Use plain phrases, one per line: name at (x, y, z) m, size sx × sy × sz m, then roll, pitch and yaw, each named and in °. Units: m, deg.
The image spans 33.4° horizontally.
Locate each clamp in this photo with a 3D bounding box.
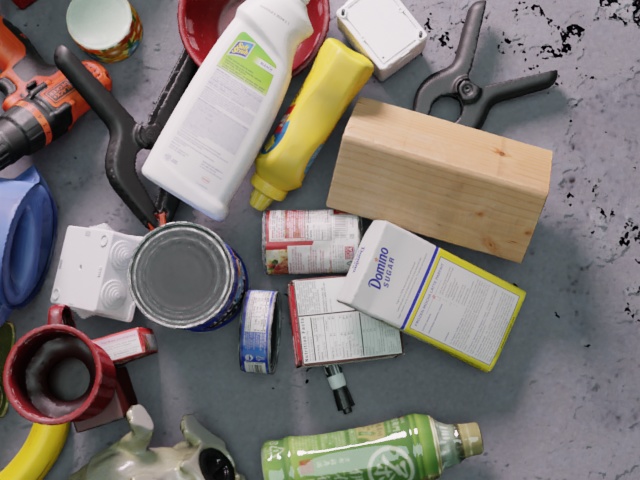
clamp at (0.153, -0.169, 1.135) m, size 0.171 × 0.039 × 0.120 m, roll -36°, pitch 82°, yaw -2°
clamp at (-0.195, -0.113, 1.119) m, size 0.164 × 0.036 × 0.210 m, roll -2°, pitch 89°, yaw -31°

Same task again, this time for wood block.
wood block at (0.121, -0.063, 1.083) m, size 0.206 × 0.090 × 0.090 m, roll 17°, pitch 126°, yaw 4°

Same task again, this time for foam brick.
foam brick at (-0.223, 0.163, 1.094) m, size 0.053 × 0.078 × 0.051 m, roll -18°, pitch 85°, yaw 0°

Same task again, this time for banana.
banana at (-0.317, 0.233, 1.113) m, size 0.070 × 0.037 × 0.198 m, roll 31°, pitch 84°, yaw 23°

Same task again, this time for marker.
marker at (0.009, 0.124, 1.118) m, size 0.020 × 0.020 × 0.121 m, roll -20°, pitch 83°, yaw 0°

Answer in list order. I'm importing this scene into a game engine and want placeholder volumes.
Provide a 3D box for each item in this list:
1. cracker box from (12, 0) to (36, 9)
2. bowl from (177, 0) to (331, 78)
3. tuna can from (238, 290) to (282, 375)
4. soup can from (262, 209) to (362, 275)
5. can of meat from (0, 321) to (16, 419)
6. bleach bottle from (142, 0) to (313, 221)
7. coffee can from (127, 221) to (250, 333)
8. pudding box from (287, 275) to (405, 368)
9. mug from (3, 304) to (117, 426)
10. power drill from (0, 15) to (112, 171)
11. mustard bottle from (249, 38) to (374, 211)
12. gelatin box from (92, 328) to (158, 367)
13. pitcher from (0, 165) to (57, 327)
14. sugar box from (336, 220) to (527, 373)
cracker box at (-0.271, -0.355, 1.111) m, size 0.213 × 0.164 × 0.072 m, roll -38°, pitch 81°, yaw -3°
bowl at (-0.069, -0.234, 1.143) m, size 0.162 × 0.055 × 0.162 m, roll 0°, pitch 84°, yaw 2°
tuna can at (-0.061, 0.094, 1.091) m, size 0.034 × 0.086 × 0.086 m, roll 3°, pitch 84°, yaw 4°
soup can at (-0.007, 0.001, 1.108) m, size 0.102 × 0.068 × 0.068 m, roll -1°, pitch 83°, yaw 2°
can of meat at (-0.371, 0.133, 1.114) m, size 0.084 × 0.057 × 0.102 m, roll 3°, pitch 83°, yaw 5°
bleach bottle at (-0.075, -0.150, 1.078) m, size 0.102 × 0.068 × 0.251 m, roll 32°, pitch 93°, yaw -7°
coffee can at (-0.128, 0.041, 1.072) m, size 0.103 × 0.140 × 0.103 m, roll 0°, pitch 84°, yaw 2°
pudding box at (0.026, 0.082, 1.099) m, size 0.113 × 0.039 × 0.090 m, roll -5°, pitch 82°, yaw -12°
mug at (-0.244, 0.120, 1.020) m, size 0.093 × 0.081 × 0.117 m, roll -9°, pitch 78°, yaw 2°
power drill at (-0.341, -0.169, 1.116) m, size 0.188 × 0.057 × 0.184 m, roll 41°, pitch 53°, yaw 6°
mustard bottle at (-0.017, -0.113, 1.103) m, size 0.058 × 0.096 × 0.192 m, roll 30°, pitch 103°, yaw -10°
gelatin box at (-0.218, 0.116, 1.101) m, size 0.089 × 0.073 × 0.030 m, roll -17°, pitch 83°, yaw 0°
pitcher at (-0.407, -0.005, 1.097) m, size 0.243 × 0.149 × 0.145 m, roll 10°, pitch 122°, yaw 7°
sugar box at (0.113, 0.057, 1.079) m, size 0.176 × 0.048 × 0.093 m, roll 27°, pitch 84°, yaw -16°
